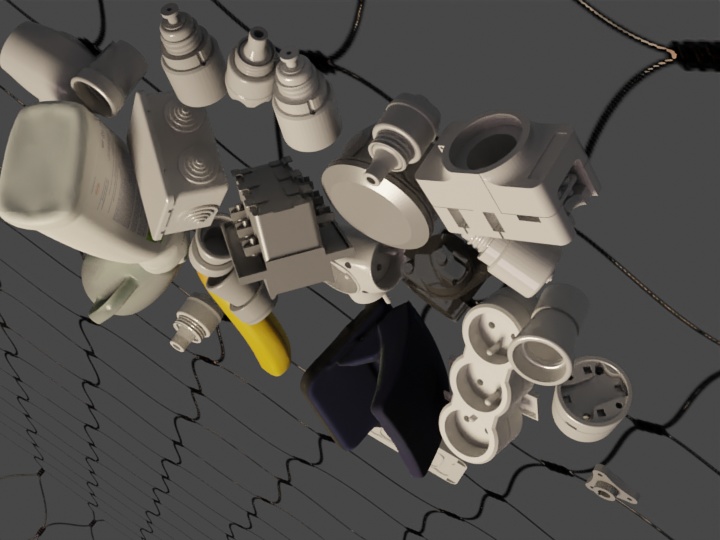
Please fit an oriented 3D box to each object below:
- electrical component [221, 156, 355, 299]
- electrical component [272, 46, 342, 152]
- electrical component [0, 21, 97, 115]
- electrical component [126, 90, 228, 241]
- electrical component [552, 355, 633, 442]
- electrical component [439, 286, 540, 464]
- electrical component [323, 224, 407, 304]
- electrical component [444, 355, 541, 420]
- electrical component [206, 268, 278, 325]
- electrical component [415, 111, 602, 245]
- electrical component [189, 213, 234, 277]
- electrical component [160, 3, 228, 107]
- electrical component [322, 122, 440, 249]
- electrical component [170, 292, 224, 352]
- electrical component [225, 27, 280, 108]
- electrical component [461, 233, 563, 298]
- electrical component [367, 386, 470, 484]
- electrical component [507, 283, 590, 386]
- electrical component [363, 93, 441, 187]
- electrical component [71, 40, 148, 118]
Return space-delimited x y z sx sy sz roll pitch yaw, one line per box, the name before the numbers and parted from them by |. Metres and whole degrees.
electrical component | -0.057 -0.034 0.760 0.121 0.079 0.063 -123 20 -67
electrical component | -0.036 -0.110 0.683 0.040 0.040 0.078 22 153 24
electrical component | -0.239 -0.149 0.855 0.077 0.044 0.079 32 156 3
electrical component | -0.138 -0.080 0.807 0.099 0.048 0.099 133 122 -66
electrical component | 0.170 0.097 0.795 0.055 0.055 0.047 27 159 14
electrical component | 0.108 0.072 0.802 0.052 0.074 0.138 28 125 27
electrical component | 0.000 0.000 0.836 0.077 0.044 0.079 12 148 39
electrical component | 0.105 0.107 0.882 0.081 0.063 0.042 22 154 24
electrical component | -0.110 0.019 1.007 0.055 0.045 0.045 46 153 -26
electrical component | 0.084 -0.055 0.624 0.089 0.050 0.055 9 146 43
electrical component | -0.127 -0.021 0.955 0.045 0.045 0.055 35 156 -3
electrical component | -0.113 -0.144 0.715 0.040 0.040 0.078 21 153 26
electrical component | 0.020 -0.055 0.701 0.080 0.051 0.080 27 155 14
electrical component | -0.177 0.058 1.141 0.043 0.062 0.043 27 155 14
electrical component | -0.067 -0.132 0.687 0.035 0.035 0.061 32 154 4
electrical component | 0.094 -0.015 0.695 0.078 0.040 0.040 34 156 -1
electrical component | 0.061 0.141 1.006 0.113 0.057 0.078 30 156 9
electrical component | 0.130 0.040 0.722 0.044 0.065 0.044 17 135 18
electrical component | 0.022 -0.076 0.647 0.035 0.061 0.035 27 155 14
electrical component | -0.185 -0.143 0.798 0.040 0.046 0.040 28 155 14
